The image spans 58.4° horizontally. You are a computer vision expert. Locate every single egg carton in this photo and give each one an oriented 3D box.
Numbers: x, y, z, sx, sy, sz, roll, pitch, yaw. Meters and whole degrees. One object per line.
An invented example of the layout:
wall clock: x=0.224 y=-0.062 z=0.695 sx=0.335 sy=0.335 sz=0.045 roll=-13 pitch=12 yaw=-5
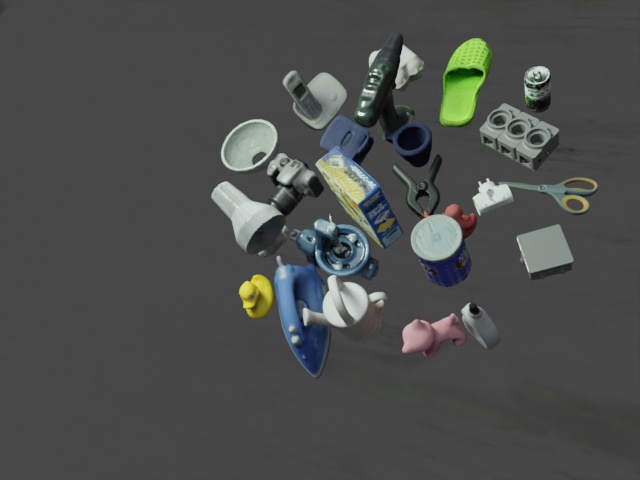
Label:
egg carton: x=0.200 y=-0.463 z=1.517 sx=0.107 sy=0.070 sz=0.150 roll=-39 pitch=56 yaw=-1

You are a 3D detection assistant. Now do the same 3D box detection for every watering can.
watering can: x=0.051 y=0.143 z=1.182 sx=0.173 sy=0.195 sz=0.100 roll=-38 pitch=56 yaw=0

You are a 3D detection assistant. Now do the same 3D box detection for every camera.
camera: x=-0.087 y=-0.137 z=1.443 sx=0.142 sy=0.101 sz=0.137 roll=32 pitch=79 yaw=32

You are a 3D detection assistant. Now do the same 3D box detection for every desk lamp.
desk lamp: x=-0.160 y=-0.041 z=1.355 sx=0.118 sy=0.214 sz=0.202 roll=-46 pitch=56 yaw=-5

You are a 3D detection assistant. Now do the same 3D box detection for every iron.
iron: x=-0.048 y=0.161 z=1.245 sx=0.118 sy=0.142 sz=0.258 roll=-20 pitch=58 yaw=12

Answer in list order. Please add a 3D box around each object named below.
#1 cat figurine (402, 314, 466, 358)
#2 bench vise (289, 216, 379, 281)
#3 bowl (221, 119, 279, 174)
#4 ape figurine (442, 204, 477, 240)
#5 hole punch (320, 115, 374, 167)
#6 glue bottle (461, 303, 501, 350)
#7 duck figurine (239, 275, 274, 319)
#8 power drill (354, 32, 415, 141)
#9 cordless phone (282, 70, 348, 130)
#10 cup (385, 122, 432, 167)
cat figurine: x=0.218 y=0.184 z=1.136 sx=0.127 sy=0.118 sz=0.067 roll=-28 pitch=56 yaw=7
bench vise: x=0.009 y=0.015 z=1.251 sx=0.206 sy=0.220 sz=0.121 roll=0 pitch=64 yaw=23
bowl: x=-0.178 y=-0.240 z=1.552 sx=0.167 sy=0.075 sz=0.167 roll=-10 pitch=61 yaw=18
ape figurine: x=0.295 y=-0.045 z=1.241 sx=0.077 sy=0.092 sz=0.076 roll=23 pitch=74 yaw=31
hole punch: x=0.069 y=-0.248 z=1.443 sx=0.100 sy=0.091 sz=0.109 roll=24 pitch=75 yaw=31
glue bottle: x=0.299 y=0.152 z=1.086 sx=0.037 sy=0.174 sz=0.078 roll=-44 pitch=56 yaw=-4
duck figurine: x=-0.156 y=0.125 z=1.342 sx=0.077 sy=0.086 sz=0.104 roll=-6 pitch=62 yaw=20
power drill: x=0.163 y=-0.350 z=1.388 sx=0.075 sy=0.209 sz=0.230 roll=17 pitch=71 yaw=29
cordless phone: x=-0.017 y=-0.393 z=1.500 sx=0.093 sy=0.185 sz=0.148 roll=30 pitch=78 yaw=32
cup: x=0.215 y=-0.219 z=1.365 sx=0.117 sy=0.095 sz=0.092 roll=14 pitch=70 yaw=28
